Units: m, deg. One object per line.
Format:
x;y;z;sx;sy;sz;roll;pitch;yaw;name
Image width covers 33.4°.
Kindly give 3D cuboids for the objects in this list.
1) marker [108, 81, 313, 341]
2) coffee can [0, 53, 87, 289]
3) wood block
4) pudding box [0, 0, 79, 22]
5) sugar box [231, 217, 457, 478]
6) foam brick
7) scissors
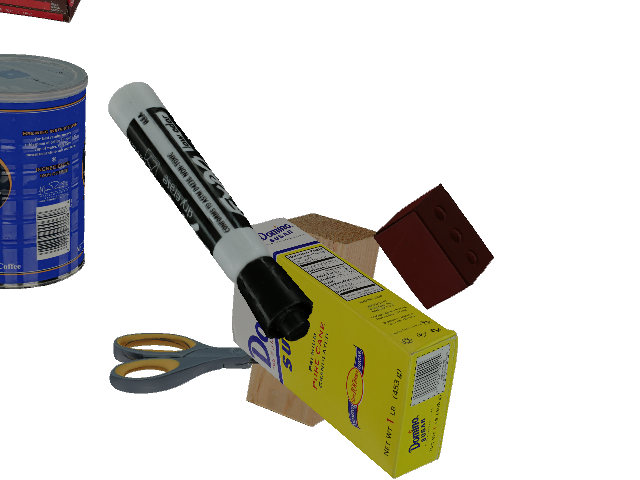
-0.039;-0.012;0.375;0.020;0.020;0.121;0;43;-49;marker
-0.216;-0.051;0.750;0.103;0.140;0.103;5;23;-2;coffee can
-0.008;0.084;1.174;0.090;0.206;0.090;17;16;25;wood block
-0.239;-0.225;0.880;0.090;0.039;0.113;8;37;-5;pudding box
0.008;0.063;0.683;0.048;0.093;0.176;-16;34;-38;sugar box
0.092;0.006;0.866;0.051;0.078;0.052;-33;5;40;foam brick
-0.077;0.100;0.842;0.202;0.016;0.096;5;21;16;scissors
